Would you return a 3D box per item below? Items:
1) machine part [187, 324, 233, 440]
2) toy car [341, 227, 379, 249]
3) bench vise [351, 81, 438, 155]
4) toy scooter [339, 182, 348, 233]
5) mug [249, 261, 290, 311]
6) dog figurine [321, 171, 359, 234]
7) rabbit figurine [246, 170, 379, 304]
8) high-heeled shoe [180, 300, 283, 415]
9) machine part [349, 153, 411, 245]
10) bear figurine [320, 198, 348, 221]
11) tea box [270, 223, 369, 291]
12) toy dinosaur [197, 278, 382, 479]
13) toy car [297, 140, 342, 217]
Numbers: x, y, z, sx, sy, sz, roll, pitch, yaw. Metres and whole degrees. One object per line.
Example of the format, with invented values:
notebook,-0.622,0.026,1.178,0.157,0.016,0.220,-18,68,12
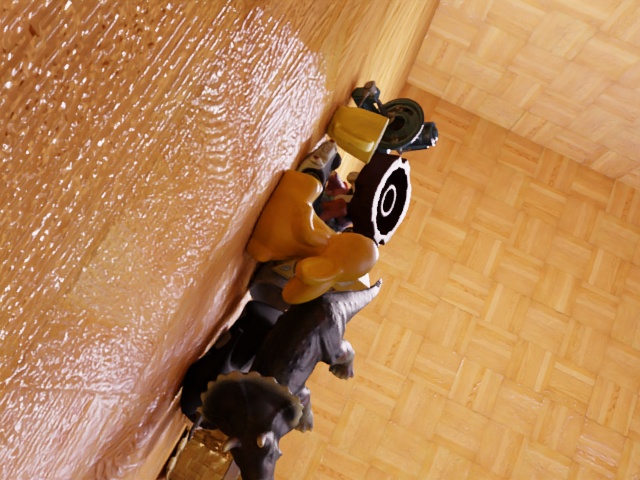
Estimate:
machine part,-0.150,0.214,0.866,0.079,0.079,0.243,-66,175,37
toy car,0.038,0.014,1.167,0.202,0.089,0.053,-24,-123,41
bench vise,0.120,-0.245,1.110,0.240,0.224,0.129,42,66,-56
toy scooter,0.058,-0.081,1.461,0.184,0.135,0.075,-61,177,-33
mug,-0.072,0.068,0.966,0.109,0.081,0.107,98,9,-52
dog figurine,0.046,-0.049,1.214,0.219,0.192,0.108,88,17,-50
rabbit figurine,-0.003,0.005,0.742,0.121,0.173,0.162,119,-4,-49
high-heeled shoe,-0.125,0.178,0.829,0.145,0.086,0.248,-58,168,8
machine part,0.117,-0.080,1.037,0.179,0.056,0.179,-39,138,-47
bear figurine,-0.006,-0.004,1.069,0.195,0.132,0.120,71,16,-77
tea box,0.002,0.038,0.915,0.169,0.098,0.068,40,39,-47
toy dinosaur,-0.025,0.154,0.753,0.405,0.131,0.192,-56,158,-29
toy car,-0.018,-0.080,0.889,0.073,0.056,0.201,-52,169,-43
